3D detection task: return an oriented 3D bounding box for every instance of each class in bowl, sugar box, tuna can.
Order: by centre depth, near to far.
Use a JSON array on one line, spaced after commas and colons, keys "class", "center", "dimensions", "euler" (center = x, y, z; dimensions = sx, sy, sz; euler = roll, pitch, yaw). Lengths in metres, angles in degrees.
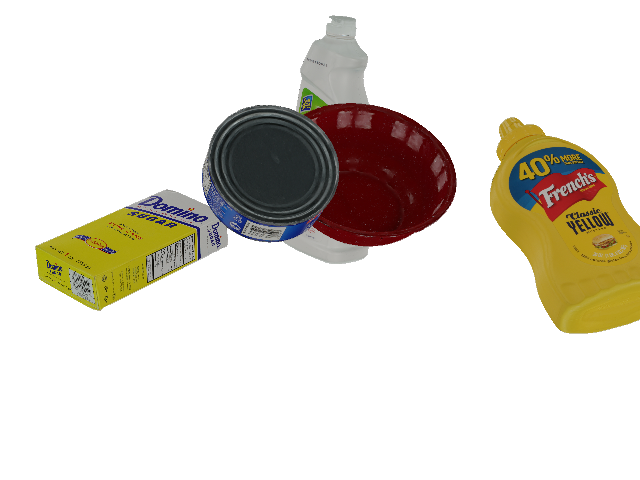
[{"class": "tuna can", "center": [-0.033, -0.043, 0.692], "dimensions": [0.086, 0.086, 0.034], "euler": [0, -23, -16]}, {"class": "bowl", "center": [0.036, -0.048, 0.949], "dimensions": [0.162, 0.162, 0.055], "euler": [0, -40, -12]}, {"class": "sugar box", "center": [-0.187, 0.005, 1.076], "dimensions": [0.093, 0.048, 0.175], "euler": [23, 38, 33]}]

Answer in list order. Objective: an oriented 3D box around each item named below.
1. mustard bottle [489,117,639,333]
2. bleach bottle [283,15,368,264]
[{"class": "mustard bottle", "center": [0.183, -0.023, 0.809], "dimensions": [0.096, 0.192, 0.058], "euler": [-14, -37, -13]}, {"class": "bleach bottle", "center": [0.015, -0.109, 1.133], "dimensions": [0.067, 0.251, 0.103], "euler": [-12, 26, -43]}]
